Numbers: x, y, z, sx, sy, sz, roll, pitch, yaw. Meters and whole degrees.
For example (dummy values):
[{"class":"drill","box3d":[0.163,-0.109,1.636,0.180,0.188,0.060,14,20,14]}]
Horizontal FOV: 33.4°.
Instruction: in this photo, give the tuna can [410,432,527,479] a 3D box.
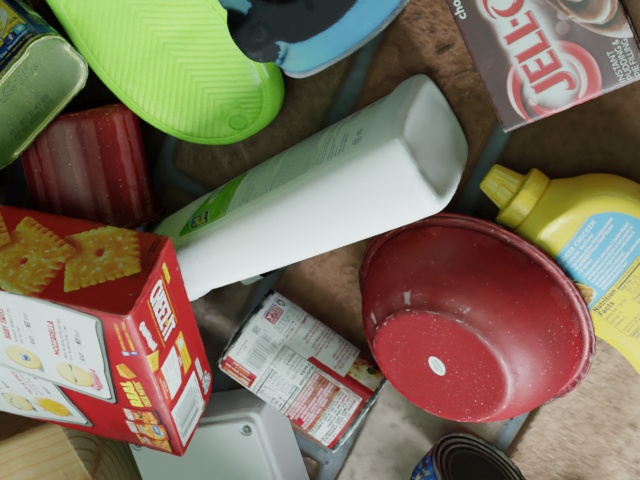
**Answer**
[{"class":"tuna can","box3d":[0.104,0.174,0.721,0.086,0.086,0.034,36,118,2]}]

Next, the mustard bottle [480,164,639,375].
[{"class":"mustard bottle","box3d":[0.180,0.015,0.651,0.191,0.058,0.096,35,123,2]}]

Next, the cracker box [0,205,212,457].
[{"class":"cracker box","box3d":[-0.188,0.052,0.701,0.214,0.072,0.164,11,142,16]}]

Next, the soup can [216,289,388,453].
[{"class":"soup can","box3d":[-0.012,0.089,0.736,0.102,0.068,0.069,35,116,3]}]

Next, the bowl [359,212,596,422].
[{"class":"bowl","box3d":[0.086,0.063,0.671,0.162,0.055,0.162,20,135,21]}]

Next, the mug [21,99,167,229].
[{"class":"mug","box3d":[-0.164,-0.050,0.729,0.117,0.093,0.081,7,111,53]}]

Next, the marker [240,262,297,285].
[{"class":"marker","box3d":[-0.005,0.001,0.727,0.121,0.020,0.020,-24,101,24]}]

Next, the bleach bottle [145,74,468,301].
[{"class":"bleach bottle","box3d":[-0.032,-0.019,0.695,0.251,0.102,0.068,-22,112,30]}]

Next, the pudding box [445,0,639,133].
[{"class":"pudding box","box3d":[0.129,-0.131,0.622,0.090,0.039,0.113,-21,103,24]}]

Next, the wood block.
[{"class":"wood block","box3d":[-0.236,0.186,0.833,0.206,0.090,0.090,-24,101,24]}]

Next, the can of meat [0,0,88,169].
[{"class":"can of meat","box3d":[-0.206,-0.104,0.670,0.102,0.057,0.084,-48,55,-1]}]
